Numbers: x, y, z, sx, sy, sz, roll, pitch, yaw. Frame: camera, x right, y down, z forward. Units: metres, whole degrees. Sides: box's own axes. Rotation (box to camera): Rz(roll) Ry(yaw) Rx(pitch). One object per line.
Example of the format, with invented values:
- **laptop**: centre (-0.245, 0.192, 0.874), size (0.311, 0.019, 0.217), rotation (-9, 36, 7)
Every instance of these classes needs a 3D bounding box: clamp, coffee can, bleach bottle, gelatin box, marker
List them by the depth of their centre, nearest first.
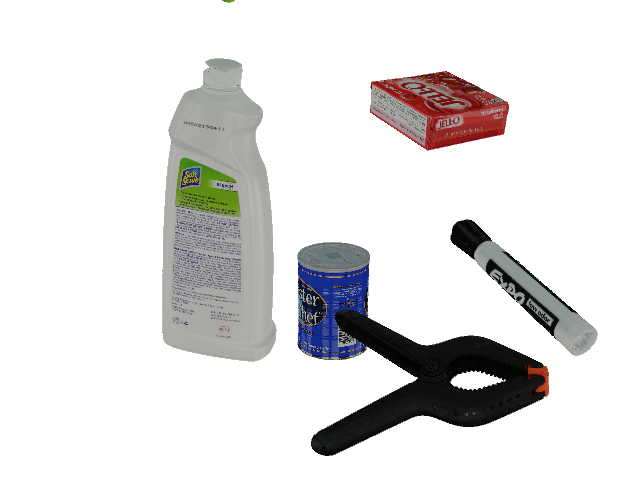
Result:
- **marker**: centre (0.114, 0.023, 0.620), size (0.020, 0.020, 0.121), rotation (0, 32, -34)
- **gelatin box**: centre (0.092, -0.104, 0.837), size (0.073, 0.030, 0.089), rotation (-12, 30, -25)
- **bleach bottle**: centre (-0.080, -0.026, 0.899), size (0.102, 0.251, 0.068), rotation (9, 23, 7)
- **clamp**: centre (0.095, 0.132, 0.951), size (0.210, 0.036, 0.164), rotation (4, 44, 17)
- **coffee can**: centre (0.018, 0.085, 1.521), size (0.103, 0.140, 0.103), rotation (0, 20, 0)

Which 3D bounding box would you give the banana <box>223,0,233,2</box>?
- **banana**: centre (-0.120, -0.202, 0.684), size (0.198, 0.069, 0.037), rotation (19, -34, 27)
